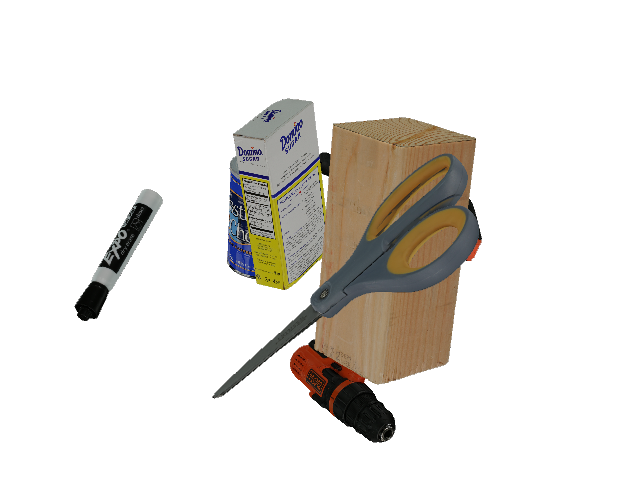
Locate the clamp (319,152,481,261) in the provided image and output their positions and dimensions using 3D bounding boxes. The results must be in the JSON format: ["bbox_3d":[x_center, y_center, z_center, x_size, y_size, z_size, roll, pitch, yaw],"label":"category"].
[{"bbox_3d":[0.103,-0.054,1.238,0.164,0.036,0.210,-15,52,-28],"label":"clamp"}]

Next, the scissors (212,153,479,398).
[{"bbox_3d":[0.017,0.035,0.598,0.016,0.202,0.096,39,4,-28],"label":"scissors"}]

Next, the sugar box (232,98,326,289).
[{"bbox_3d":[-0.037,-0.047,1.089,0.048,0.176,0.093,10,34,30],"label":"sugar box"}]

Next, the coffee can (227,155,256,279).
[{"bbox_3d":[-0.068,-0.034,1.382,0.103,0.140,0.103,3,28,-2],"label":"coffee can"}]

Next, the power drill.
[{"bbox_3d":[0.049,0.119,1.240,0.057,0.188,0.185,13,15,-41],"label":"power drill"}]

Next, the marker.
[{"bbox_3d":[-0.154,0.011,0.817,0.020,0.121,0.020,17,-34,11],"label":"marker"}]

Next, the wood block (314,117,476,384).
[{"bbox_3d":[0.063,0.006,0.922,0.090,0.206,0.090,-10,23,-39],"label":"wood block"}]
